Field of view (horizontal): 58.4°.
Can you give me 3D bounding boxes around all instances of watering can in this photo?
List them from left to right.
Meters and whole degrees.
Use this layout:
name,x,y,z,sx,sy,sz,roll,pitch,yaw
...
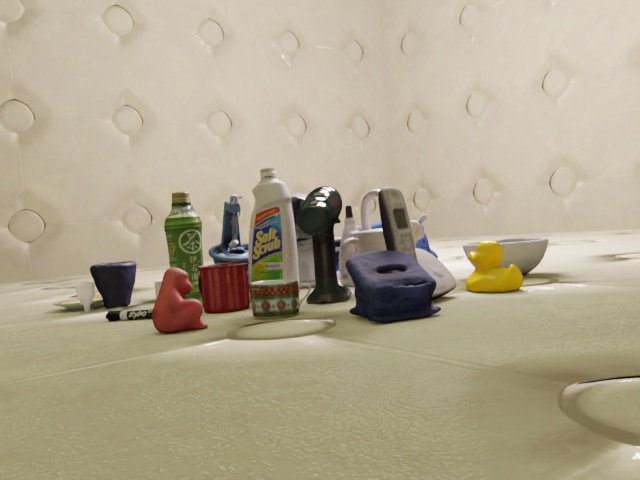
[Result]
name,x,y,z,sx,sy,sz,roll,pitch,yaw
watering can,0.119,0.000,1.090,0.100,0.194,0.173,-4,2,40

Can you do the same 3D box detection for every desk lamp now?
name,x,y,z,sx,sy,sz,roll,pitch,yaw
desk lamp,-0.031,-0.001,1.284,0.117,0.213,0.204,-5,1,13

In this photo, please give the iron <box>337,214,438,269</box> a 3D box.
name,x,y,z,sx,sy,sz,roll,pitch,yaw
iron,0.148,0.017,1.386,0.257,0.141,0.119,-4,2,18

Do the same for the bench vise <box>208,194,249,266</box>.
name,x,y,z,sx,sy,sz,roll,pitch,yaw
bench vise,-0.212,0.011,1.301,0.122,0.220,0.206,-6,2,-42

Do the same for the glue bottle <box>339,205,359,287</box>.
name,x,y,z,sx,sy,sz,roll,pitch,yaw
glue bottle,0.068,0.012,1.219,0.037,0.173,0.078,-6,2,-31

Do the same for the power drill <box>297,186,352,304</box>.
name,x,y,z,sx,sy,sz,roll,pitch,yaw
power drill,0.009,0.004,1.034,0.075,0.208,0.230,-5,1,8

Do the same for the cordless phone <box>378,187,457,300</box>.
name,x,y,z,sx,sy,sz,roll,pitch,yaw
cordless phone,0.146,0.006,0.911,0.093,0.185,0.148,-4,2,37

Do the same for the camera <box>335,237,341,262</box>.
name,x,y,z,sx,sy,sz,roll,pitch,yaw
camera,0.037,0.044,1.518,0.143,0.101,0.137,-5,1,1

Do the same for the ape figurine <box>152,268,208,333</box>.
name,x,y,z,sx,sy,sz,roll,pitch,yaw
ape figurine,-0.205,0.085,0.828,0.076,0.092,0.077,-5,2,-19

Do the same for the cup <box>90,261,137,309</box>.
name,x,y,z,sx,sy,sz,roll,pitch,yaw
cup,-0.433,0.095,1.204,0.092,0.095,0.117,-6,2,-32

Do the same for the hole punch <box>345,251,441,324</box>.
name,x,y,z,sx,sy,sz,roll,pitch,yaw
hole punch,0.099,0.061,0.785,0.109,0.091,0.101,-5,2,-19

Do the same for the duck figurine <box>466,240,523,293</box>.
name,x,y,z,sx,sy,sz,roll,pitch,yaw
duck figurine,0.291,0.043,0.966,0.078,0.086,0.104,-6,2,-31

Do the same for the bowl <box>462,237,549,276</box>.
name,x,y,z,sx,sy,sz,roll,pitch,yaw
bowl,0.372,0.037,1.146,0.167,0.075,0.167,-5,1,0
